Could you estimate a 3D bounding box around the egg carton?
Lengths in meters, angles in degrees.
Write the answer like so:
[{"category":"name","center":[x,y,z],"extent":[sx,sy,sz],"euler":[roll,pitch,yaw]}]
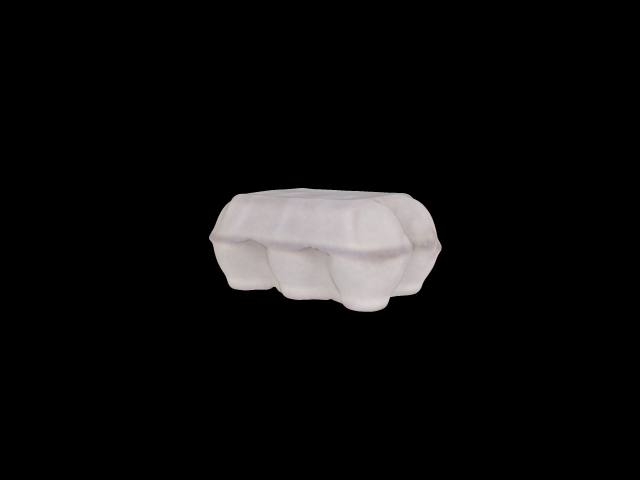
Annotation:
[{"category":"egg carton","center":[0.004,0.001,0.400],"extent":[0.149,0.069,0.107],"euler":[5,10,32]}]
